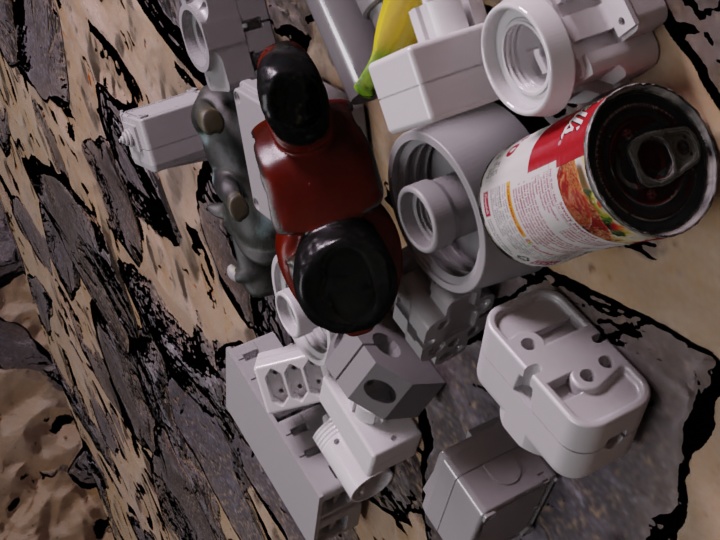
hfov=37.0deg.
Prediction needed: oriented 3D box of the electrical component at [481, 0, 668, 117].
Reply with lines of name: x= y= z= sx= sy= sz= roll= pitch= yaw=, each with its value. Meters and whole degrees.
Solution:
electrical component: x=0.093 y=-0.103 z=0.493 sx=0.058 sy=0.057 sz=0.078 roll=66 pitch=157 yaw=4

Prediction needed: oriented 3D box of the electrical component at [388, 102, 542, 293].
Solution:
electrical component: x=0.057 y=-0.038 z=0.623 sx=0.108 sy=0.060 sz=0.108 roll=47 pitch=149 yaw=40

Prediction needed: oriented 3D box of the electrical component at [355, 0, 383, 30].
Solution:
electrical component: x=0.020 y=-0.156 z=0.627 sx=0.078 sy=0.040 sz=0.040 roll=65 pitch=157 yaw=6

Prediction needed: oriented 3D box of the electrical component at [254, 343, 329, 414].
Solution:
electrical component: x=-0.056 y=0.089 z=0.985 sx=0.076 sy=0.066 sz=0.047 roll=-88 pitch=-17 yaw=-74

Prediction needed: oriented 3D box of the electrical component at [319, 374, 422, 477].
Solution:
electrical component: x=0.010 y=0.109 z=0.870 sx=0.083 sy=0.047 sz=0.075 roll=55 pitch=154 yaw=28

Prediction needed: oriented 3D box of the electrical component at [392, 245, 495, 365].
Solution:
electrical component: x=0.047 y=0.017 z=0.698 sx=0.057 sy=0.058 sz=0.078 roll=53 pitch=157 yaw=27

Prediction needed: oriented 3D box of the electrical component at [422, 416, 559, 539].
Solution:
electrical component: x=0.083 y=0.151 z=0.731 sx=0.061 sy=0.062 sz=0.096 roll=54 pitch=153 yaw=30

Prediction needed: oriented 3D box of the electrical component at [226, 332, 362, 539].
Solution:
electrical component: x=-0.063 y=0.163 z=1.059 sx=0.186 sy=0.060 sz=0.105 roll=53 pitch=153 yaw=31

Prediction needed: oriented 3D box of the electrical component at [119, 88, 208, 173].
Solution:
electrical component: x=-0.179 y=-0.127 z=1.010 sx=0.062 sy=0.096 sz=0.061 roll=25 pitch=132 yaw=57

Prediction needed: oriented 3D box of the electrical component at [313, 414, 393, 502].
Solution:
electrical component: x=-0.010 y=0.162 z=0.964 sx=0.081 sy=0.043 sz=0.043 roll=54 pitch=153 yaw=30

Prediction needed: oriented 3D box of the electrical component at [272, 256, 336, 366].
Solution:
electrical component: x=-0.033 y=0.026 z=0.875 sx=0.108 sy=0.060 sz=0.108 roll=47 pitch=149 yaw=40

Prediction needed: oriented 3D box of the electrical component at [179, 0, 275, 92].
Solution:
electrical component: x=-0.106 y=-0.190 z=0.850 sx=0.050 sy=0.056 sz=0.089 roll=20 pitch=128 yaw=60

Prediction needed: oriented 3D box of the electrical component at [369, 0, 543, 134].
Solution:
electrical component: x=0.048 y=-0.119 z=0.545 sx=0.047 sy=0.083 sz=0.075 roll=-2 pitch=108 yaw=65

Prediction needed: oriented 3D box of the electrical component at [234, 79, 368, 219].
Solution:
electrical component: x=-0.040 y=-0.083 z=0.800 sx=0.109 sy=0.056 sz=0.108 roll=37 pitch=142 yaw=50

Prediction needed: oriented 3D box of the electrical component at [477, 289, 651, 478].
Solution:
electrical component: x=0.111 y=0.066 z=0.606 sx=0.095 sy=0.054 sz=0.059 roll=51 pitch=151 yaw=35
